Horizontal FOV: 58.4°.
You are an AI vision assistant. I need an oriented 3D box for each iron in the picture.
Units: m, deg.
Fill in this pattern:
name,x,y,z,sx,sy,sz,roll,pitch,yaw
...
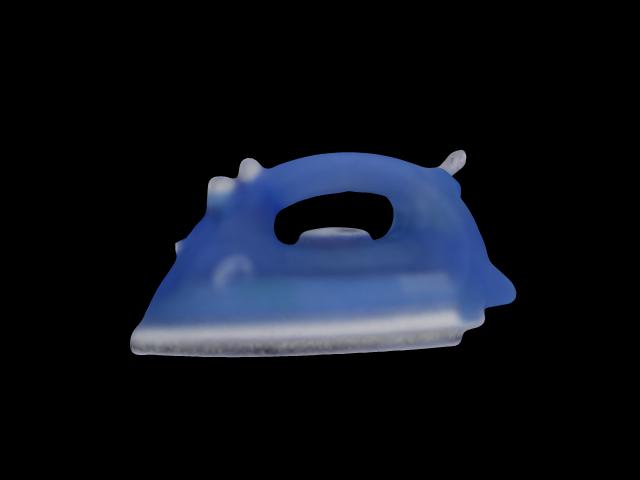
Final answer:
name,x,y,z,sx,sy,sz,roll,pitch,yaw
iron,0.004,0.001,0.400,0.259,0.141,0.118,0,0,-21
